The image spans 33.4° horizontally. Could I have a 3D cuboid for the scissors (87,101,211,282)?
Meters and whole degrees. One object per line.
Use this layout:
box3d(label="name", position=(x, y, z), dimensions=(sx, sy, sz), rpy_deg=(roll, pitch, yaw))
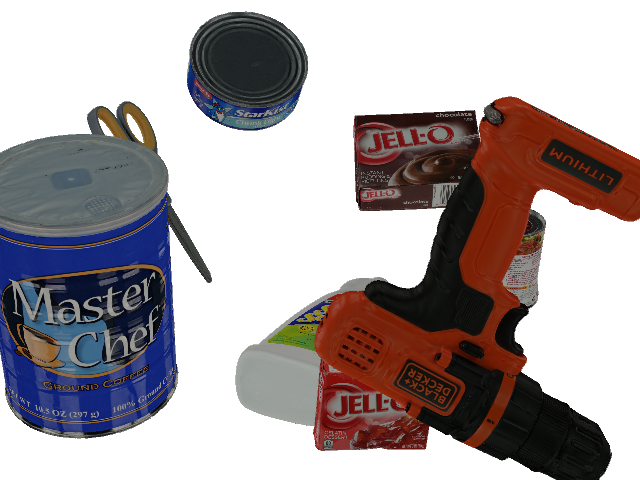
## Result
box3d(label="scissors", position=(-0.158, -0.058, 1.061), dimensions=(0.016, 0.201, 0.096), rpy_deg=(-25, 26, 25))

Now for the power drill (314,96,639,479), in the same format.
box3d(label="power drill", position=(0.114, 0.030, 0.593), dimensions=(0.184, 0.188, 0.057), rpy_deg=(27, 12, -4))

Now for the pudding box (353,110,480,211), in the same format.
box3d(label="pudding box", position=(0.087, -0.072, 0.948), dimensions=(0.113, 0.090, 0.039), rpy_deg=(-1, -39, 0))

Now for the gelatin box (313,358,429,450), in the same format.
box3d(label="gelatin box", position=(0.041, 0.126, 0.827), dimensions=(0.089, 0.073, 0.030), rpy_deg=(1, 27, -7))

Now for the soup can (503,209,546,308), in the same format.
box3d(label="soup can", position=(0.219, 0.021, 1.217), dimensions=(0.068, 0.102, 0.068), rpy_deg=(-1, 30, 1))

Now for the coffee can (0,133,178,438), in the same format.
box3d(label="coffee can", position=(-0.134, 0.025, 0.603), dimensions=(0.103, 0.140, 0.103), rpy_deg=(1, 32, -1))

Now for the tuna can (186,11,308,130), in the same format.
box3d(label="tuna can", position=(-0.054, -0.122, 0.774), dimensions=(0.086, 0.086, 0.034), rpy_deg=(0, -29, -13))

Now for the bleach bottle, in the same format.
box3d(label="bleach bottle", position=(0.013, 0.093, 1.058), dimensions=(0.103, 0.068, 0.250), rpy_deg=(12, 24, 17))
